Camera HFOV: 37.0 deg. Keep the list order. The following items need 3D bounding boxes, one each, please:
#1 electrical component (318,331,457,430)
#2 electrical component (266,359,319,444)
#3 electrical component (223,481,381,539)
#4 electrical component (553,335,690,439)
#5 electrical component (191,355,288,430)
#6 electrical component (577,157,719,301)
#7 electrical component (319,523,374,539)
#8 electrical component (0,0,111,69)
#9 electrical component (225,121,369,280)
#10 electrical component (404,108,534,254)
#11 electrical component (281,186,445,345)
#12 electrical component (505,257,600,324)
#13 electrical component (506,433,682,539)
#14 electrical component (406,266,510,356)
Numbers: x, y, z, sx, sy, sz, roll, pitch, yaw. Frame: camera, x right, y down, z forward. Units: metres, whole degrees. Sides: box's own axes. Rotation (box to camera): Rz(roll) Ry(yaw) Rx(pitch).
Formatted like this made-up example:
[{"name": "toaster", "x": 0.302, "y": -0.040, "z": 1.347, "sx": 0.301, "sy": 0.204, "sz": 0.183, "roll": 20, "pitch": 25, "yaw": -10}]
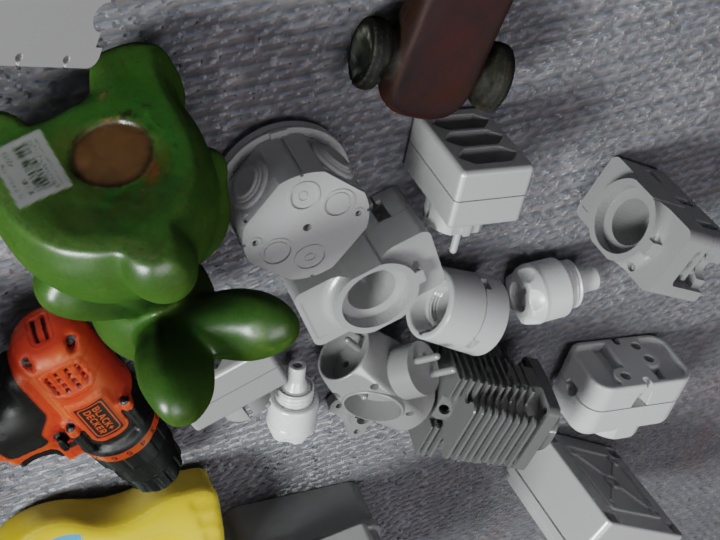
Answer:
[{"name": "electrical component", "x": 0.026, "y": 0.070, "z": 0.719, "sx": 0.079, "sy": 0.044, "sz": 0.077, "roll": -17, "pitch": 138, "yaw": 35}, {"name": "electrical component", "x": -0.044, "y": 0.086, "z": 0.725, "sx": 0.035, "sy": 0.035, "sz": 0.061, "roll": -9, "pitch": 130, "yaw": -21}, {"name": "electrical component", "x": -0.046, "y": 0.217, "z": 0.826, "sx": 0.113, "sy": 0.057, "sz": 0.078, "roll": -8, "pitch": 132, "yaw": -22}, {"name": "electrical component", "x": 0.204, "y": 0.093, "z": 0.850, "sx": 0.095, "sy": 0.053, "sz": 0.059, "roll": -4, "pitch": 130, "yaw": -26}, {"name": "electrical component", "x": -0.080, "y": 0.070, "z": 0.681, "sx": 0.066, "sy": 0.047, "sz": 0.076, "roll": -28, "pitch": 137, "yaw": -1}, {"name": "electrical component", "x": 0.190, "y": -0.028, "z": 0.707, "sx": 0.056, "sy": 0.089, "sz": 0.050, "roll": 11, "pitch": 123, "yaw": -35}, {"name": "electrical component", "x": -0.030, "y": 0.249, "z": 0.778, "sx": 0.109, "sy": 0.056, "sz": 0.108, "roll": -19, "pitch": 135, "yaw": -12}, {"name": "electrical component", "x": -0.153, "y": -0.119, "z": 0.446, "sx": 0.089, "sy": 0.056, "sz": 0.050, "roll": -14, "pitch": 134, "yaw": -57}, {"name": "electrical component", "x": -0.038, "y": -0.038, "z": 0.602, "sx": 0.080, "sy": 0.051, "sz": 0.080, "roll": -15, "pitch": 134, "yaw": -16}, {"name": "electrical component", "x": 0.059, "y": -0.046, "z": 0.637, "sx": 0.047, "sy": 0.065, "sz": 0.076, "roll": -7, "pitch": 132, "yaw": -23}, {"name": "electrical component", "x": 0.000, "y": 0.000, "z": 0.654, "sx": 0.089, "sy": 0.055, "sz": 0.050, "roll": -27, "pitch": 136, "yaw": -4}, {"name": "electrical component", "x": 0.136, "y": 0.012, "z": 0.748, "sx": 0.062, "sy": 0.043, "sz": 0.043, "roll": -13, "pitch": 134, "yaw": -19}, {"name": "electrical component", "x": 0.195, "y": 0.196, "z": 0.899, "sx": 0.109, "sy": 0.108, "sz": 0.056, "roll": 19, "pitch": 115, "yaw": -39}, {"name": "electrical component", "x": 0.063, "y": 0.026, "z": 0.714, "sx": 0.047, "sy": 0.055, "sz": 0.055, "roll": 15, "pitch": 121, "yaw": -33}]
